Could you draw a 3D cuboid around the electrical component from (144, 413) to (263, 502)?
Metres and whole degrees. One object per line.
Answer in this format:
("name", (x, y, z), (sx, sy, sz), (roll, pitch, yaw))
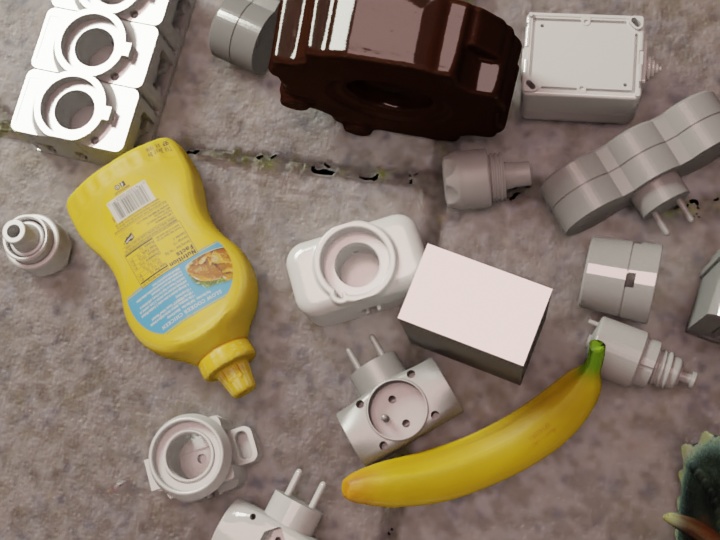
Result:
("electrical component", (-0.112, 0.130, 0.742), (0.078, 0.057, 0.058), (-18, 76, 3))

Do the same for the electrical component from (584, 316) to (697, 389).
("electrical component", (0.187, 0.060, 0.726), (0.078, 0.040, 0.040), (20, 81, 12))

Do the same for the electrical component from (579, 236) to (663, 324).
("electrical component", (0.177, 0.005, 0.733), (0.047, 0.055, 0.055), (11, 79, 14))

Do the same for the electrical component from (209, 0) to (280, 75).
("electrical component", (-0.050, -0.209, 0.812), (0.074, 0.052, 0.138), (25, 82, 12))

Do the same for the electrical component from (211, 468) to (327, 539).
("electrical component", (-0.050, 0.175, 0.731), (0.077, 0.043, 0.079), (26, 82, 12))

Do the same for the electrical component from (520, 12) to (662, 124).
("electrical component", (0.163, -0.141, 0.763), (0.096, 0.061, 0.061), (4, 78, 9))

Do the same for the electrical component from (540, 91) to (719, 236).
("electrical component", (0.203, -0.059, 0.744), (0.138, 0.052, 0.073), (-28, 75, 1))

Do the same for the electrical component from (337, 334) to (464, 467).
("electrical component", (0.019, 0.083, 0.742), (0.077, 0.044, 0.079), (-31, 75, 0))

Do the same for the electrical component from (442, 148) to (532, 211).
("electrical component", (0.090, -0.065, 0.766), (0.062, 0.043, 0.043), (-6, 77, 5))

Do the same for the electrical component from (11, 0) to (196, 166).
("electrical component", (-0.193, -0.160, 0.815), (0.089, 0.061, 0.150), (13, 79, 10))

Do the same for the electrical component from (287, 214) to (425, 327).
("electrical component", (0.000, 0.000, 0.755), (0.095, 0.059, 0.053), (-17, 76, 4))

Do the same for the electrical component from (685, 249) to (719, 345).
("electrical component", (0.260, 0.019, 0.688), (0.078, 0.113, 0.057), (19, 84, 11))

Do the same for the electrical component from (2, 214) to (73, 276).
("electrical component", (-0.241, -0.021, 0.790), (0.043, 0.062, 0.043), (-2, 77, 7))
